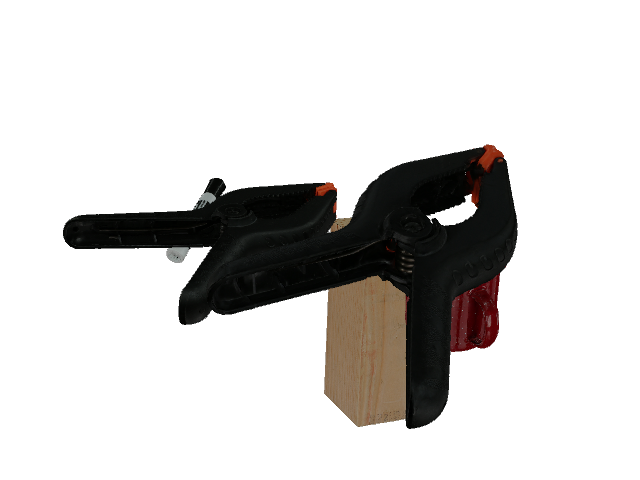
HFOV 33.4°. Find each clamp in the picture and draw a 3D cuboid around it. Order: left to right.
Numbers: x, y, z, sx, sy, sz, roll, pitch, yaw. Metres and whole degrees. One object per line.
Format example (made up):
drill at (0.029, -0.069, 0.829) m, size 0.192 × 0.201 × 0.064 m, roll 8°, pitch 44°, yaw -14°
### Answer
clamp at (-0.076, -0.008, 0.804) m, size 0.165 × 0.036 × 0.209 m, roll 24°, pitch 34°, yaw 36°
clamp at (0.046, 0.013, 0.495) m, size 0.171 × 0.039 × 0.120 m, roll -35°, pitch 61°, yaw -30°

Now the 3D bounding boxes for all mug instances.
mug at (0.123, 0.051, 0.943) m, size 0.093 × 0.081 × 0.117 m, roll -16°, pitch 35°, yaw -22°

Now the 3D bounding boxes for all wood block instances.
wood block at (0.065, 0.084, 1.155) m, size 0.090 × 0.206 × 0.091 m, roll -5°, pitch 19°, yaw -23°

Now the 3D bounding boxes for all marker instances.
marker at (-0.126, -0.024, 1.099) m, size 0.020 × 0.020 × 0.121 m, roll 0°, pitch 41°, yaw 24°
